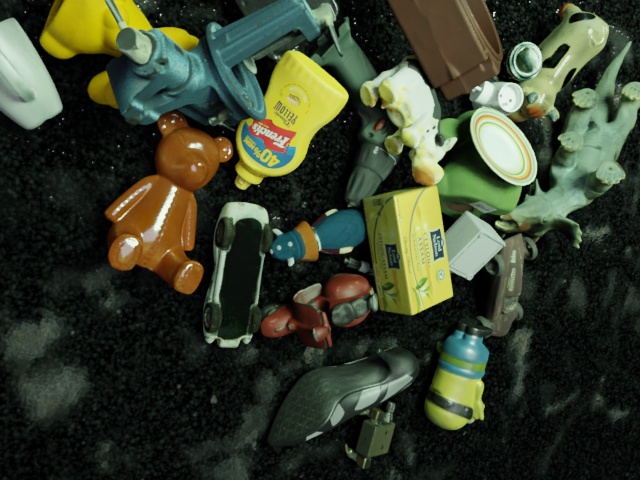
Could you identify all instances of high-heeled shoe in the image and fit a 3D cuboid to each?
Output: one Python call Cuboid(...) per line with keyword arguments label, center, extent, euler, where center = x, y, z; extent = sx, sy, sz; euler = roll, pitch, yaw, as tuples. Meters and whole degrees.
Cuboid(label="high-heeled shoe", center=(0.042, 0.247, 0.834), extent=(0.249, 0.086, 0.145), euler=(-37, 140, 3))

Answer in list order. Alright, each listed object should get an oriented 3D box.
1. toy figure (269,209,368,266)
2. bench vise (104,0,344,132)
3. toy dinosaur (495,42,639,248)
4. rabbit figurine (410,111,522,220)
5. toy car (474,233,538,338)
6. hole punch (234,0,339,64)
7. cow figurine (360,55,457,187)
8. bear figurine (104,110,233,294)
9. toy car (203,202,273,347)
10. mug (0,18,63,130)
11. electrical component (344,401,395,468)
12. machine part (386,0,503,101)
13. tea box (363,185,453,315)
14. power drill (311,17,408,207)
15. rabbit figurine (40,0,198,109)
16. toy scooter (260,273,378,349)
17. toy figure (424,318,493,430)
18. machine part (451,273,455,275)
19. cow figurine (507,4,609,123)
Cuboid(label="toy figure", center=(-0.001, -0.002, 0.776), extent=(0.154, 0.064, 0.057), euler=(-18, 140, -15))
Cuboid(label="bench vise", center=(-0.100, -0.202, 0.584), extent=(0.241, 0.223, 0.129), euler=(-24, 68, 14))
Cuboid(label="toy dinosaur", center=(0.448, -0.141, 0.912), extent=(0.131, 0.192, 0.405), euler=(31, 66, 17))
Cuboid(label="rabbit figurine", center=(0.222, -0.128, 0.842), extent=(0.159, 0.121, 0.170), euler=(19, 71, -17))
Cuboid(label="toy car", center=(0.306, 0.081, 0.883), extent=(0.089, 0.053, 0.201), euler=(-18, 129, -21))
Cuboid(label="hole punch", center=(-0.045, -0.316, 0.714), extent=(0.116, 0.092, 0.142), euler=(-28, 112, 13))
Cuboid(label="cow figurine", center=(0.135, -0.161, 0.737), extent=(0.098, 0.068, 0.167), euler=(-41, 112, -24))
Cuboid(label="bear figurine", center=(-0.176, -0.052, 0.661), extent=(0.120, 0.132, 0.196), euler=(31, 90, -35))
Cuboid(label="toy car", center=(-0.114, 0.049, 0.737), extent=(0.073, 0.056, 0.201), euler=(7, 95, -29))
Cuboid(label="mug", center=(-0.335, -0.178, 0.593), extent=(0.081, 0.110, 0.107), euler=(-43, 123, -20))
Cuboid(label="electrical component", center=(0.079, 0.307, 0.856), extent=(0.078, 0.045, 0.102), euler=(6, 98, -52))
Cuboid(label="machine part", center=(0.174, -0.311, 0.738), extent=(0.201, 0.087, 0.201), euler=(57, 32, -19))
Cuboid(label="tea box", center=(0.128, 0.013, 0.776), extent=(0.098, 0.068, 0.169), euler=(-18, 100, -37))
Cuboid(label="power drill", center=(0.053, -0.190, 0.764), extent=(0.207, 0.086, 0.232), euler=(41, 79, -18))
Cuboid(label="rabbit figurine", center=(-0.220, -0.232, 0.630), extent=(0.173, 0.122, 0.162), euler=(20, 91, -42))
Cuboid(label="toy scooter", center=(0.011, 0.102, 0.751), extent=(0.184, 0.135, 0.075), euler=(-18, 101, -21))
Cuboid(label="toy figure", center=(0.226, 0.221, 0.886), extent=(0.089, 0.082, 0.180), euler=(9, 98, -11))
Cuboid(label="machine part", center=(0.153, 0.027, 0.856), extent=(0.139, 0.039, 0.084), euler=(33, 75, -21))
Cuboid(label="cow figurine", center=(0.373, -0.269, 0.859), extent=(0.085, 0.127, 0.195), euler=(32, 114, -21))
